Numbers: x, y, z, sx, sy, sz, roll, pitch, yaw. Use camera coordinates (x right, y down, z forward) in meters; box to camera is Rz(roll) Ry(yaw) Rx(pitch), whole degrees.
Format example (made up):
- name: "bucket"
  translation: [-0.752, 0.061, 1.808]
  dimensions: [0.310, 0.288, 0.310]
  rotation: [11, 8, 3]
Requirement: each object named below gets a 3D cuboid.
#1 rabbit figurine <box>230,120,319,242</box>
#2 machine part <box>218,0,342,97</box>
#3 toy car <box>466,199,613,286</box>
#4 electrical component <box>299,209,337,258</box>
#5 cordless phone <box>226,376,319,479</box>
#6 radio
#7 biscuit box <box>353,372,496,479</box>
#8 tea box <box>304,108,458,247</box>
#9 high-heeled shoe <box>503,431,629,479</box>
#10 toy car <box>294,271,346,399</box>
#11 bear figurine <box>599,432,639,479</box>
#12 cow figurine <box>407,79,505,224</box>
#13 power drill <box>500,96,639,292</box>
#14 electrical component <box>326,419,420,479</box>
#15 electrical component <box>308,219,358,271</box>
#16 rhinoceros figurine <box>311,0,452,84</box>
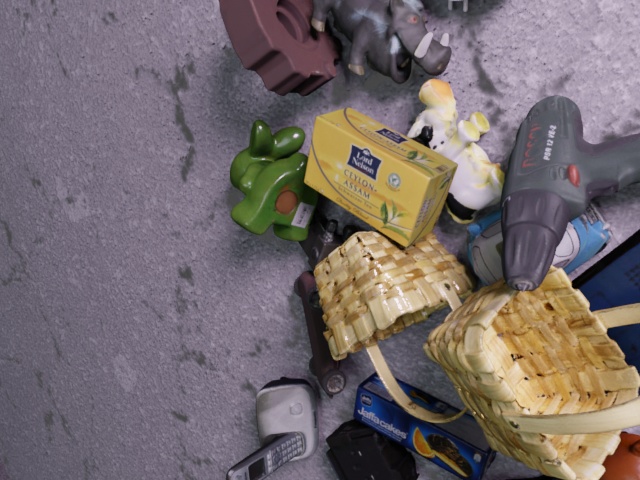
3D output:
- name: "rabbit figurine"
  translation: [-0.086, -0.097, 0.801]
  dimensions: [0.170, 0.121, 0.159]
  rotation: [38, 118, 47]
- name: "machine part"
  translation: [-0.047, -0.270, 0.686]
  dimensions: [0.056, 0.179, 0.179]
  rotation: [-23, 90, 37]
- name: "toy car"
  translation: [0.232, 0.010, 0.601]
  dimensions: [0.162, 0.103, 0.109]
  rotation: [-34, 84, 41]
- name: "electrical component"
  translation: [-0.002, -0.002, 0.825]
  dimensions: [0.063, 0.021, 0.094]
  rotation: [-38, 79, 38]
- name: "cordless phone"
  translation: [-0.089, 0.319, 0.888]
  dimensions: [0.089, 0.184, 0.146]
  rotation: [10, 110, 40]
- name: "radio"
  translation: [0.328, 0.089, 0.572]
  dimensions: [0.131, 0.073, 0.229]
  rotation: [48, 128, 14]
- name: "biscuit box"
  translation: [0.147, 0.263, 0.770]
  dimensions: [0.203, 0.059, 0.062]
  rotation: [21, 116, 31]
- name: "tea box"
  translation: [0.068, -0.080, 0.648]
  dimensions: [0.170, 0.068, 0.098]
  rotation: [34, 131, 30]
- name: "high-heeled shoe"
  translation: [0.275, 0.297, 0.672]
  dimensions: [0.249, 0.086, 0.145]
  rotation: [-5, 99, 32]
- name: "toy car"
  translation: [0.004, 0.145, 0.834]
  dimensions: [0.089, 0.053, 0.202]
  rotation: [-164, 61, -70]
- name: "bear figurine"
  translation: [0.329, 0.284, 0.522]
  dimensions: [0.195, 0.132, 0.120]
  rotation: [44, 155, -12]
- name: "cow figurine"
  translation: [0.159, -0.106, 0.646]
  dimensions: [0.098, 0.068, 0.167]
  rotation: [-40, 78, 44]
- name: "power drill"
  translation: [0.277, -0.049, 0.500]
  dimensions: [0.207, 0.232, 0.085]
  rotation: [-8, 138, 27]
- name: "electrical component"
  translation: [0.074, 0.345, 0.854]
  dimensions: [0.134, 0.058, 0.115]
  rotation: [-33, 81, 38]
- name: "electrical component"
  translation: [0.030, 0.022, 0.783]
  dimensions: [0.045, 0.078, 0.102]
  rotation: [52, 126, 43]
- name: "rhinoceros figurine"
  translation: [0.076, -0.258, 0.655]
  dimensions: [0.190, 0.073, 0.112]
  rotation: [46, 124, 18]
